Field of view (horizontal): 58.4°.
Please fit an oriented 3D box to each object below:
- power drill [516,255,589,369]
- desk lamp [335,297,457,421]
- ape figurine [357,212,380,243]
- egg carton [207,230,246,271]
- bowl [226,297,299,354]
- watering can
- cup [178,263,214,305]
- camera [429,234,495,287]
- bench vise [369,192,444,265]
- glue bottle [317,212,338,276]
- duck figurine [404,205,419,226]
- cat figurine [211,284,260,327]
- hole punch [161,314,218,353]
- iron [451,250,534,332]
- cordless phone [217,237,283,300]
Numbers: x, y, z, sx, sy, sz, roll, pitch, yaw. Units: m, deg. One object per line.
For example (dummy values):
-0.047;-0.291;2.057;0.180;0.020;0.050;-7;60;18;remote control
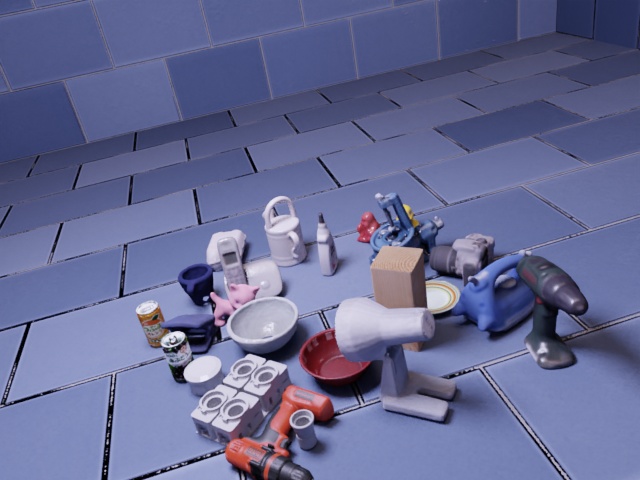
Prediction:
0.444;0.139;1.100;0.075;0.209;0.229;-11;29;-1;power drill
0.142;0.210;1.071;0.202;0.214;0.118;5;33;26;desk lamp
0.139;-0.038;1.632;0.076;0.092;0.077;-13;29;-4;ape figurine
-0.272;0.028;1.677;0.107;0.069;0.150;-8;29;5;egg carton
-0.124;0.206;1.308;0.167;0.075;0.167;-8;29;5;bowl
-0.108;-0.033;1.600;0.172;0.194;0.101;13;37;36;watering can
-0.315;0.129;1.487;0.091;0.095;0.117;-8;29;5;cup
0.350;0.037;1.420;0.136;0.101;0.143;8;34;30;camera
0.211;-0.040;1.480;0.208;0.220;0.121;-27;33;-27;bench vise
0.014;0.005;1.513;0.037;0.173;0.078;-3;30;14;glue bottle
0.245;-0.062;1.643;0.077;0.086;0.104;-10;29;2;duck figurine
-0.207;0.149;1.393;0.127;0.118;0.067;-1;31;17;cat figurine
-0.309;0.205;1.355;0.108;0.091;0.101;-3;30;14;hole punch
0.410;0.092;1.262;0.259;0.142;0.118;-27;33;-26;iron
-0.181;0.069;1.454;0.148;0.185;0.094;-16;30;-10;cordless phone
